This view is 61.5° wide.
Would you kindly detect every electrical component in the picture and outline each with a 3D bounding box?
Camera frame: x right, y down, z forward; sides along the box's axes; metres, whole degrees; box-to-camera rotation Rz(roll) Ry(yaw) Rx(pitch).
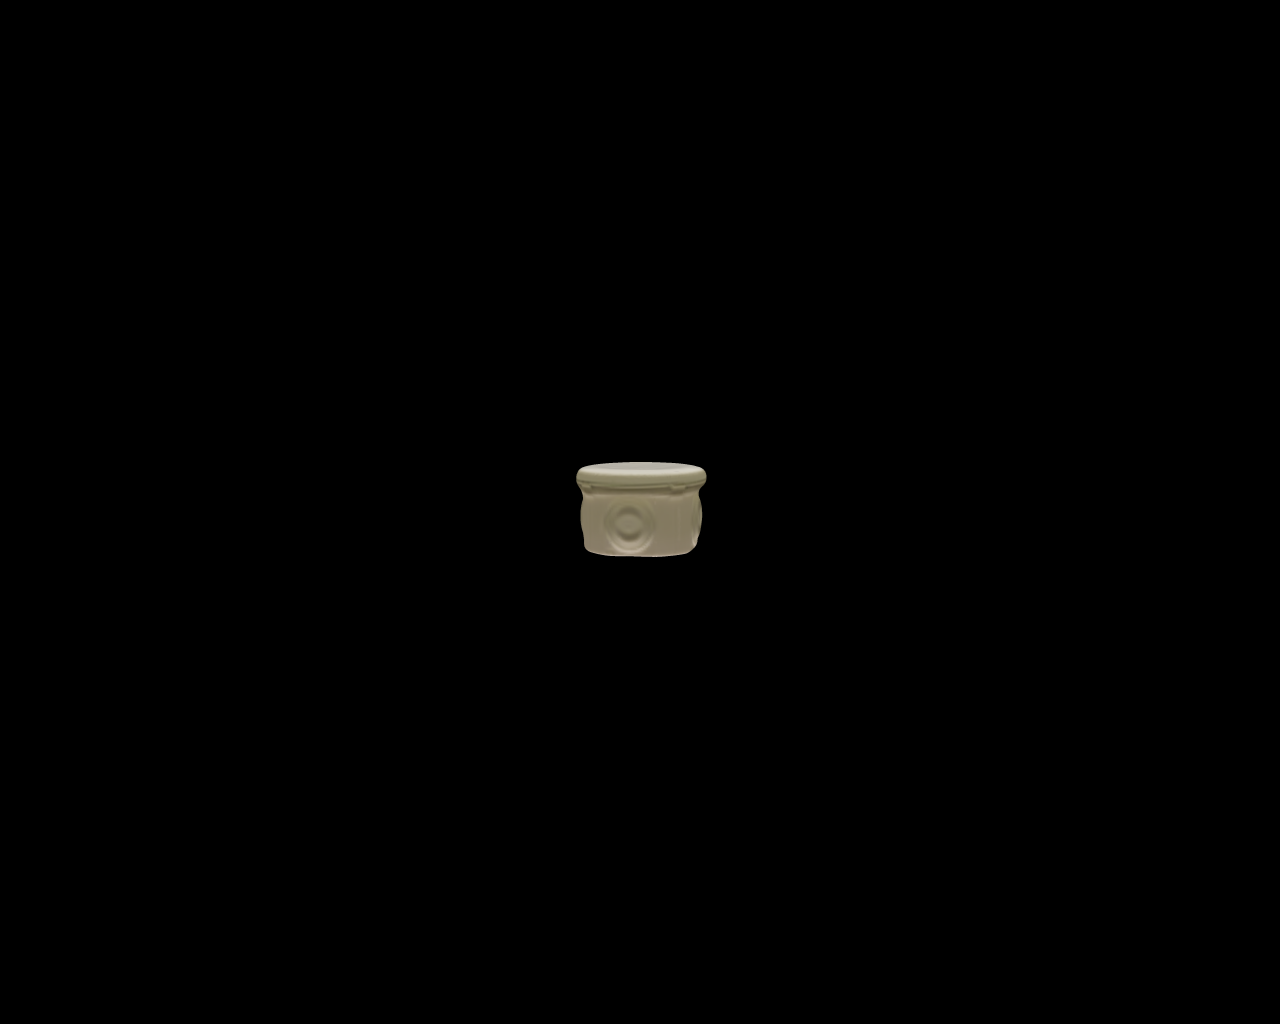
[{"bbox_3d":[0.001,-0.003,0.650,0.080,0.051,0.080,0,7,0],"label":"electrical component"}]
